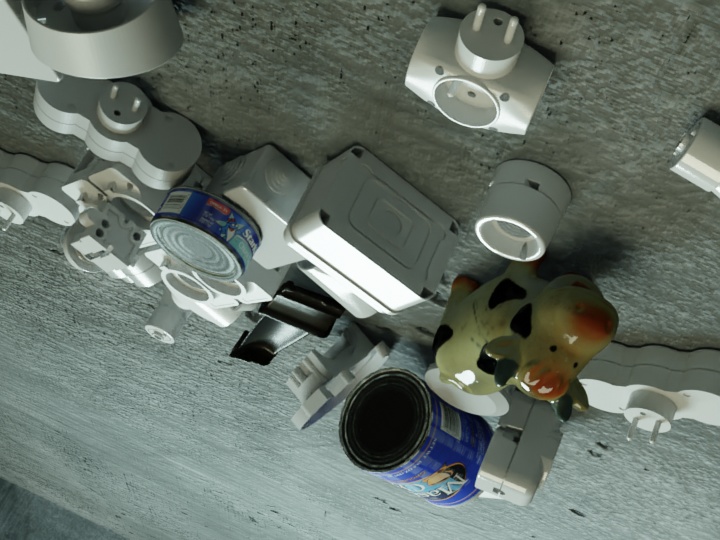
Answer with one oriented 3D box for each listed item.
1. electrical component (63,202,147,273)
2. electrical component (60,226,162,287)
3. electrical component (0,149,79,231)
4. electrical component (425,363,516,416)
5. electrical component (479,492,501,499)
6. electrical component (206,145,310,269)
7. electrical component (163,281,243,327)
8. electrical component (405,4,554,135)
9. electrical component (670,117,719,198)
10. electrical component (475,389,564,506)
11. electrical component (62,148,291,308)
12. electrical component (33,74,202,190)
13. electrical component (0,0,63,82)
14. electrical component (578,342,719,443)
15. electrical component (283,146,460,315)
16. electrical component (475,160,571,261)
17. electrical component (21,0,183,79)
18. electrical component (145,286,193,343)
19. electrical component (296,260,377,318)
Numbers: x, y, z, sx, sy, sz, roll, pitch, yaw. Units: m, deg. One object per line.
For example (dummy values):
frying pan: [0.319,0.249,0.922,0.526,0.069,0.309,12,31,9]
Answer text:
electrical component: [-0.221,-0.024,0.919,0.055,0.048,0.066,-15,133,44]
electrical component: [-0.231,-0.013,1.067,0.138,0.052,0.073,13,151,41]
electrical component: [-0.335,-0.070,1.047,0.138,0.073,0.052,15,151,22]
electrical component: [0.103,0.093,0.969,0.080,0.051,0.080,21,153,11]
electrical component: [0.137,0.218,1.174,0.077,0.043,0.079,-8,138,49]
electrical component: [-0.074,-0.050,0.872,0.100,0.048,0.100,40,151,-24]
electrical component: [-0.165,0.020,1.089,0.077,0.043,0.079,42,150,-27]
electrical component: [0.071,-0.122,0.615,0.077,0.044,0.079,24,154,6]
electrical component: [0.211,-0.057,0.611,0.065,0.044,0.044,31,154,2]
electrical component: [0.153,0.168,1.008,0.059,0.095,0.053,21,153,12]
electrical component: [-0.162,-0.040,0.959,0.186,0.060,0.105,41,150,-27]
electrical component: [-0.187,-0.122,0.841,0.138,0.052,0.074,30,153,-8]
electrical component: [-0.261,-0.190,0.789,0.100,0.048,0.099,13,151,26]
electrical component: [0.231,0.103,0.844,0.138,0.073,0.052,2,145,40]
electrical component: [0.008,-0.028,0.806,0.113,0.078,0.057,37,149,-19]
electrical component: [0.109,-0.039,0.728,0.055,0.047,0.055,21,153,11]
electrical component: [-0.168,-0.165,0.701,0.099,0.099,0.064,19,147,15]
electrical component: [-0.199,0.044,1.139,0.044,0.065,0.044,21,153,11]
electrical component: [0.000,0.000,0.903,0.079,0.043,0.077,-12,139,39]
